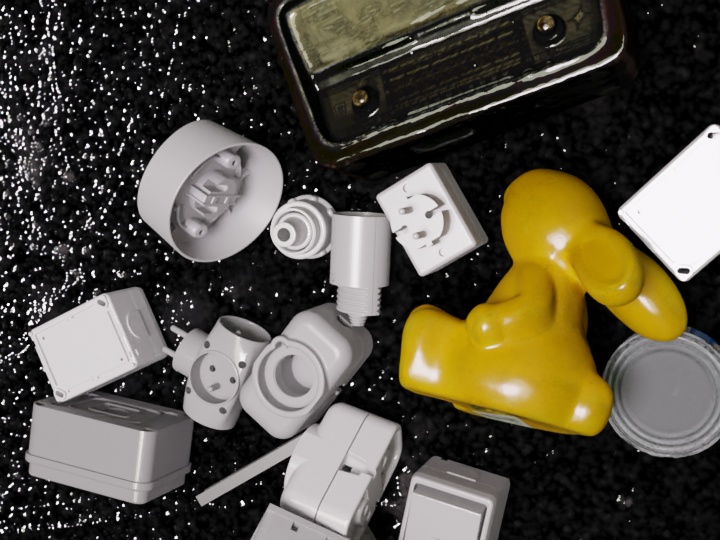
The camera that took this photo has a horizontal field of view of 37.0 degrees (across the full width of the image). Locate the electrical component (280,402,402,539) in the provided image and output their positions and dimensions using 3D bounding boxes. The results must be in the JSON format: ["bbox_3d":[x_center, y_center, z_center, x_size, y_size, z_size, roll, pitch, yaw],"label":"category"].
[{"bbox_3d":[-0.016,0.147,0.773,0.059,0.095,0.053,19,146,18],"label":"electrical component"}]

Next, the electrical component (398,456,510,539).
[{"bbox_3d":[0.062,0.191,0.766,0.062,0.061,0.096,15,101,18],"label":"electrical component"}]

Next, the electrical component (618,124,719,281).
[{"bbox_3d":[0.221,-0.048,0.680,0.096,0.061,0.061,-45,80,19],"label":"electrical component"}]

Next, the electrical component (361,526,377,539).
[{"bbox_3d":[-0.022,0.208,0.809,0.055,0.048,0.066,-33,84,13],"label":"electrical component"}]

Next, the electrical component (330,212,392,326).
[{"bbox_3d":[0.000,0.000,0.777,0.043,0.043,0.081,5,98,20],"label":"electrical component"}]

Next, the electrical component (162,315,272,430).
[{"bbox_3d":[-0.117,0.070,0.828,0.079,0.044,0.077,28,105,15],"label":"electrical component"}]

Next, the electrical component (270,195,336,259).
[{"bbox_3d":[-0.045,-0.029,0.780,0.048,0.062,0.048,2,99,16],"label":"electrical component"}]

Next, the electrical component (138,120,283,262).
[{"bbox_3d":[-0.111,-0.058,0.786,0.064,0.099,0.099,34,106,20],"label":"electrical component"}]

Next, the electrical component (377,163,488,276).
[{"bbox_3d":[0.045,-0.034,0.739,0.047,0.077,0.065,-31,85,21],"label":"electrical component"}]

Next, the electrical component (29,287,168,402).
[{"bbox_3d":[-0.209,0.060,0.852,0.096,0.061,0.061,-25,87,21],"label":"electrical component"}]

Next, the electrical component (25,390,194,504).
[{"bbox_3d":[-0.196,0.137,0.848,0.113,0.078,0.057,10,97,19],"label":"electrical component"}]

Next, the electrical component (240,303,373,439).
[{"bbox_3d":[-0.042,0.075,0.793,0.054,0.059,0.095,41,108,12],"label":"electrical component"}]

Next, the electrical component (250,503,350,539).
[{"bbox_3d":[0.000,0.247,0.743,0.186,0.060,0.105,25,139,-1],"label":"electrical component"}]
